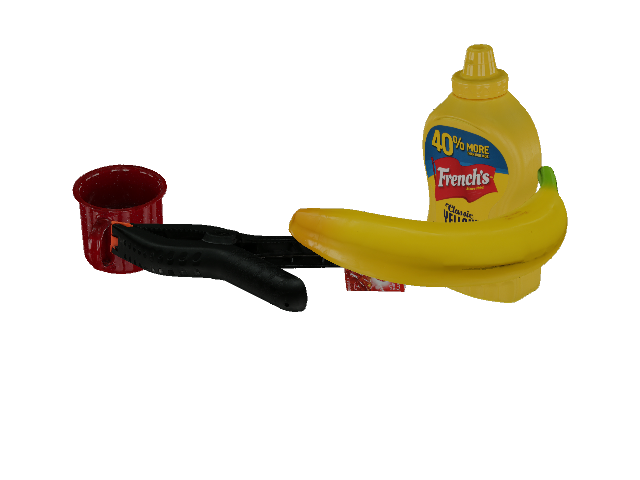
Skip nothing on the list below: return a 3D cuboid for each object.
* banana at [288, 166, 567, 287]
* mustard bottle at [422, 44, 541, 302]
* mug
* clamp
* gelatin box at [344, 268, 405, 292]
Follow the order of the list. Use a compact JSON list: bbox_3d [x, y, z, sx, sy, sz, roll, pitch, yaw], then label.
[{"bbox_3d":[0.078,-0.002,0.617,0.197,0.037,0.070,-9,42,-32],"label":"banana"},{"bbox_3d":[0.121,-0.053,0.807,0.058,0.192,0.096,-24,32,-36],"label":"mustard bottle"},{"bbox_3d":[-0.204,-0.013,1.075,0.093,0.081,0.117,8,33,8],"label":"mug"},{"bbox_3d":[-0.076,0.014,0.841,0.210,0.036,0.164,7,13,12],"label":"clamp"},{"bbox_3d":[0.064,0.018,1.290,0.073,0.089,0.030,0,29,15],"label":"gelatin box"}]
